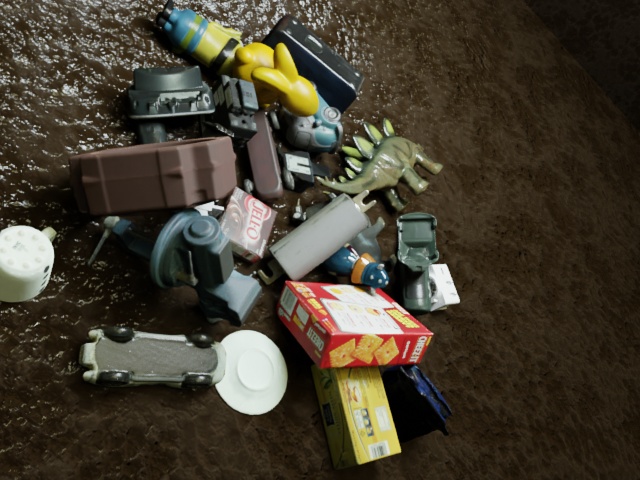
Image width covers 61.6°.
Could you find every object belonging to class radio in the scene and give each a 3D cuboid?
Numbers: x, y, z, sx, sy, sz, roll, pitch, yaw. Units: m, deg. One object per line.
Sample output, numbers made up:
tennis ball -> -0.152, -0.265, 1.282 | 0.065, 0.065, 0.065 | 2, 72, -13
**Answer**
radio -> -0.026, -0.360, 1.151 | 0.229, 0.131, 0.073 | 33, 51, -18

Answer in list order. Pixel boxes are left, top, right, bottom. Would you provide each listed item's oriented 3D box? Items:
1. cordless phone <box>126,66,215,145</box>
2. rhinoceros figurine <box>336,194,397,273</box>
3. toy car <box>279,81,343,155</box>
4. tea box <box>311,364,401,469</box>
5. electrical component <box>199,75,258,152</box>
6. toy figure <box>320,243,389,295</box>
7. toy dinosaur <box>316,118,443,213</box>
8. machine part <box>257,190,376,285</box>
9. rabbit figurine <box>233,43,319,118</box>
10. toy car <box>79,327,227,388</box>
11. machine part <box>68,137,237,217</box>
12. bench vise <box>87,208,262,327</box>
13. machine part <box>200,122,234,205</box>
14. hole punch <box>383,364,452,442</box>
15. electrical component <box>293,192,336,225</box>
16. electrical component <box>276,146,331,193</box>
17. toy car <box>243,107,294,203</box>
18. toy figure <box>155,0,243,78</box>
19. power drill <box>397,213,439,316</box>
cordless phone -> -0.246, -0.191, 0.906 | 0.147, 0.089, 0.184 | -8, 78, -17
rhinoceros figurine -> 0.072, -0.002, 1.066 | 0.112, 0.073, 0.190 | -17, 78, -31
toy car -> -0.030, -0.245, 1.105 | 0.103, 0.109, 0.162 | -27, 74, -26
tea box -> 0.057, 0.277, 0.886 | 0.098, 0.068, 0.169 | 4, 61, -37
electrical component -> -0.162, -0.222, 0.963 | 0.058, 0.134, 0.115 | 3, 64, -39
toy figure -> 0.061, 0.044, 0.987 | 0.155, 0.064, 0.058 | 25, 43, 21
toy dinosaur -> 0.142, -0.161, 1.183 | 0.198, 0.105, 0.471 | 45, 34, 3
machine part -> -0.002, -0.003, 0.940 | 0.243, 0.079, 0.079 | -38, 91, -7
rabbit figurine -> -0.074, -0.303, 1.020 | 0.173, 0.162, 0.122 | 40, 83, 13
toy car -> -0.225, 0.165, 0.742 | 0.201, 0.056, 0.073 | 12, 65, -31
machine part -> -0.230, -0.093, 0.769 | 0.201, 0.201, 0.087 | -77, 162, -77
bench vise -> -0.203, 0.029, 0.779 | 0.241, 0.223, 0.129 | 21, 65, 13
machine part -> -0.188, -0.128, 0.907 | 0.084, 0.138, 0.039 | 10, 16, -29
hole punch -> 0.163, 0.275, 0.943 | 0.142, 0.116, 0.092 | 55, 38, 1
electrical component -> -0.003, -0.046, 1.011 | 0.045, 0.102, 0.078 | 56, 24, -52
electrical component -> -0.041, -0.137, 1.067 | 0.119, 0.048, 0.075 | 4, 63, -37
toy car -> -0.108, -0.160, 1.007 | 0.089, 0.053, 0.202 | -17, 65, 4
toy figure -> -0.230, -0.383, 1.044 | 0.180, 0.082, 0.089 | 26, 63, -30
power drill -> 0.185, 0.022, 1.066 | 0.086, 0.207, 0.232 | 1, 67, 2
